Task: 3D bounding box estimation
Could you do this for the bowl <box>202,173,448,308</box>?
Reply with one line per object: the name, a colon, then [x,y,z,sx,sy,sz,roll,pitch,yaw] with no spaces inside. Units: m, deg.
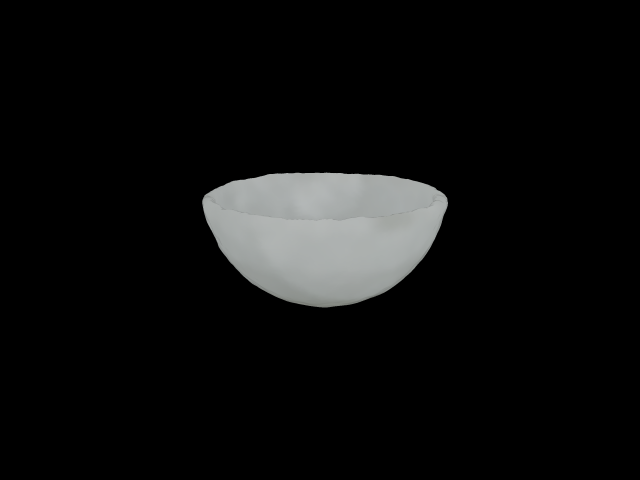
bowl: [0.004,0.001,0.400,0.167,0.075,0.167,0,16,0]
